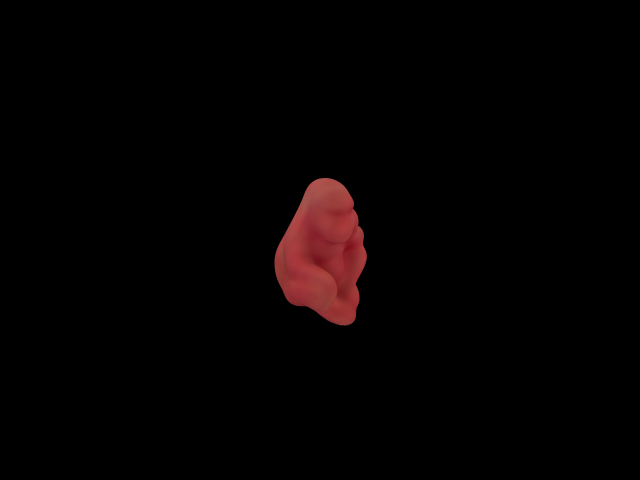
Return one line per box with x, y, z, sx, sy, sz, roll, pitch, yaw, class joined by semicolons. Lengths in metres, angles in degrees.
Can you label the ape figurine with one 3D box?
0.004;0.001;0.400;0.075;0.092;0.078;27;42;36;ape figurine
